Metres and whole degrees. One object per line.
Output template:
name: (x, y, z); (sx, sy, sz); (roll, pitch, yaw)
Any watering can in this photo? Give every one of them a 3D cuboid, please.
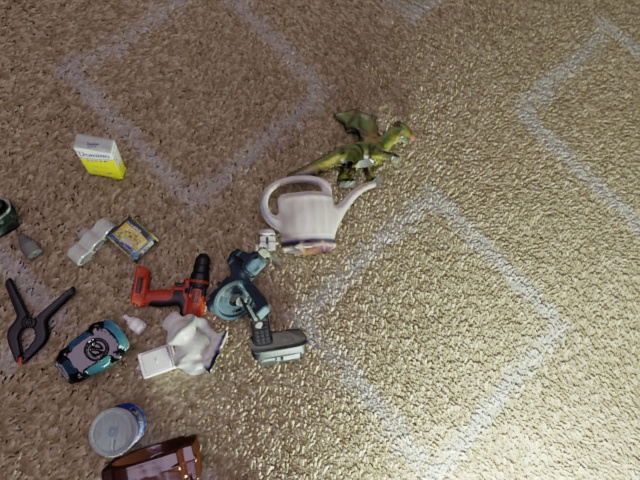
watering can: (0.004, -0.072, 1.438); (0.348, 0.226, 0.103); (-3, -9, -15)

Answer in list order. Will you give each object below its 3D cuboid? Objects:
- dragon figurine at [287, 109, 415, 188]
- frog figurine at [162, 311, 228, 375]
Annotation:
dragon figurine: (0.097, -0.289, 1.542); (0.411, 0.248, 0.119); (-3, -32, -8)
frog figurine: (-0.325, 0.253, 1.280); (0.159, 0.139, 0.121); (27, -21, -7)
